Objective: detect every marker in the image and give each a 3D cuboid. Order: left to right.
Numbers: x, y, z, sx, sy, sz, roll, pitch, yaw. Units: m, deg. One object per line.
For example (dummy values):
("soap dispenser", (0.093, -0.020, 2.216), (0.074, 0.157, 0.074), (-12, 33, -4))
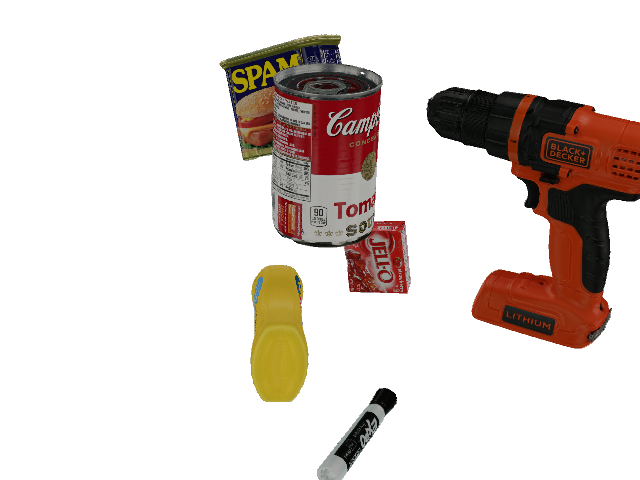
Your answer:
("marker", (0.031, 0.149, 0.828), (0.020, 0.020, 0.121), (0, 23, 28))

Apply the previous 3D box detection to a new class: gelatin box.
("gelatin box", (0.068, 0.020, 1.290), (0.073, 0.089, 0.030), (1, 29, 16))

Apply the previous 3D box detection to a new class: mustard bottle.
("mustard bottle", (-0.046, 0.081, 1.141), (0.058, 0.096, 0.191), (0, 28, -3))

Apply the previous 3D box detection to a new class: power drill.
("power drill", (0.162, -0.020, 0.817), (0.185, 0.188, 0.057), (17, 34, 26))

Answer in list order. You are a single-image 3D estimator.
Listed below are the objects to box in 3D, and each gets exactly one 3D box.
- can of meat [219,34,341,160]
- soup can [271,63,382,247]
("can of meat", (-0.026, -0.115, 0.874), (0.102, 0.084, 0.057), (-9, 4, 33))
("soup can", (0.003, -0.055, 0.681), (0.068, 0.102, 0.068), (1, 25, -1))
